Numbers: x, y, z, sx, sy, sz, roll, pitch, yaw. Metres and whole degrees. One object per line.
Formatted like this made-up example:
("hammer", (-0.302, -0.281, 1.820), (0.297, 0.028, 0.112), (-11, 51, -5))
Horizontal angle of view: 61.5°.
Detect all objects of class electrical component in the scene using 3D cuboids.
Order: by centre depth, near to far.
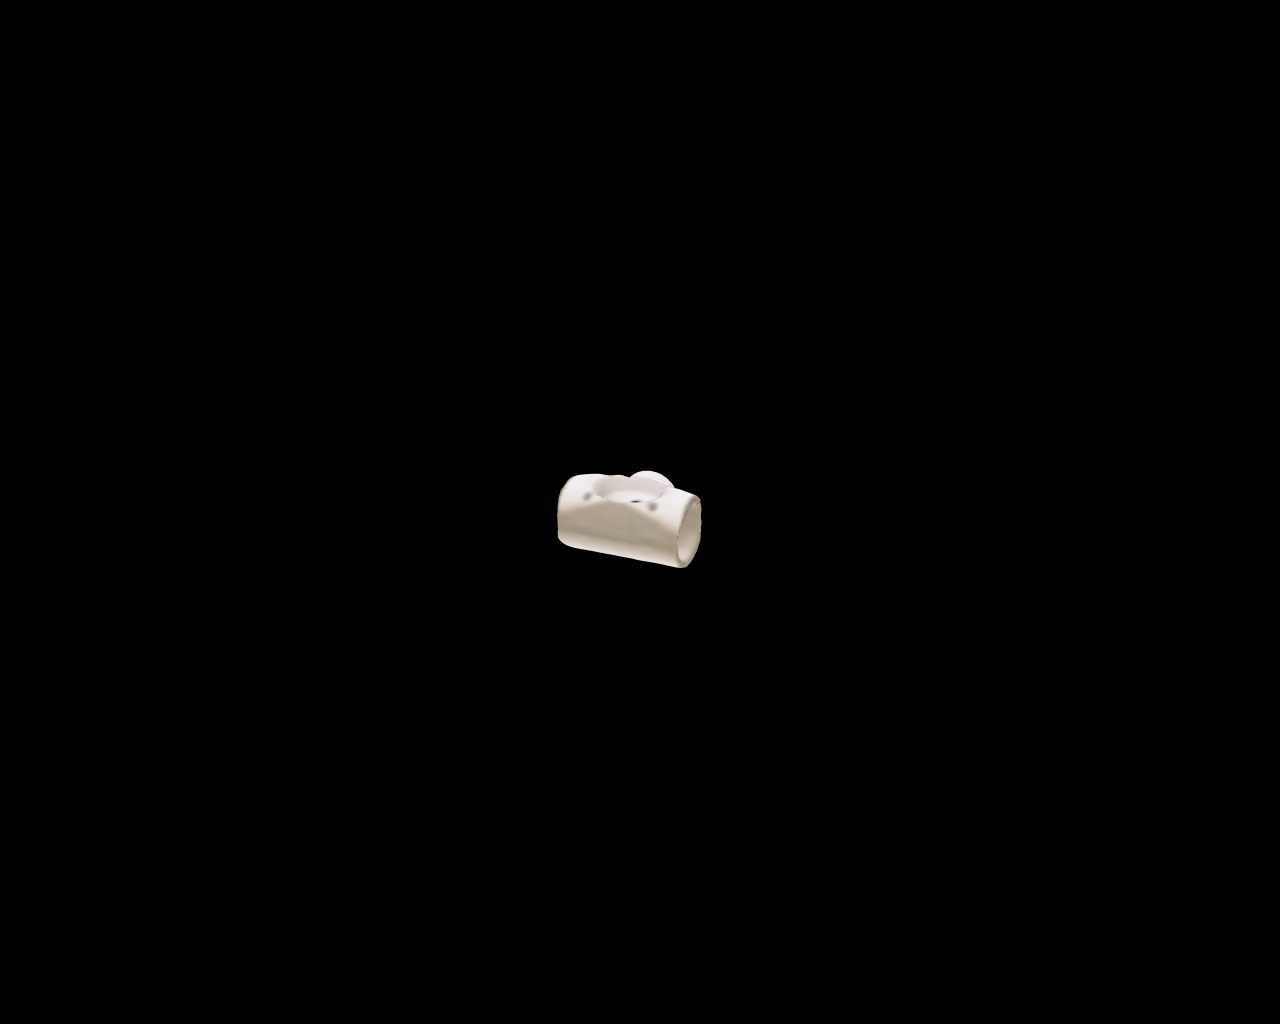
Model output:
("electrical component", (0.001, -0.003, 0.650), (0.077, 0.044, 0.079), (10, 28, 20))
